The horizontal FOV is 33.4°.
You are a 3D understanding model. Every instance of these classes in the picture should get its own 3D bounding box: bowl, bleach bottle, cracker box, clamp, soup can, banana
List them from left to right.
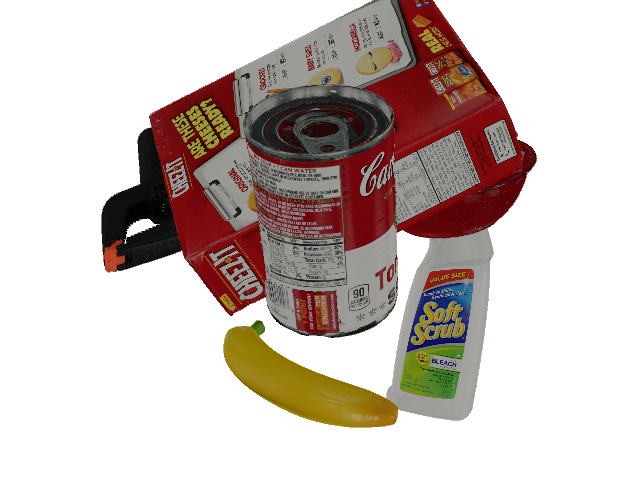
[{"bbox_3d":[-0.157,-0.041,1.047,0.165,0.036,0.209,24,41,21],"label":"clamp"},{"bbox_3d":[-0.024,0.106,0.856,0.069,0.037,0.198,-23,32,-30],"label":"banana"},{"bbox_3d":[0.002,-0.013,0.504,0.068,0.102,0.068,-3,34,2],"label":"soup can"},{"bbox_3d":[0.005,-0.066,0.709,0.214,0.072,0.164,-27,42,5],"label":"cracker box"},{"bbox_3d":[0.137,0.072,1.204,0.103,0.251,0.068,9,14,18],"label":"bleach bottle"},{"bbox_3d":[0.113,-0.045,0.951,0.162,0.055,0.162,-8,23,3],"label":"bowl"}]
